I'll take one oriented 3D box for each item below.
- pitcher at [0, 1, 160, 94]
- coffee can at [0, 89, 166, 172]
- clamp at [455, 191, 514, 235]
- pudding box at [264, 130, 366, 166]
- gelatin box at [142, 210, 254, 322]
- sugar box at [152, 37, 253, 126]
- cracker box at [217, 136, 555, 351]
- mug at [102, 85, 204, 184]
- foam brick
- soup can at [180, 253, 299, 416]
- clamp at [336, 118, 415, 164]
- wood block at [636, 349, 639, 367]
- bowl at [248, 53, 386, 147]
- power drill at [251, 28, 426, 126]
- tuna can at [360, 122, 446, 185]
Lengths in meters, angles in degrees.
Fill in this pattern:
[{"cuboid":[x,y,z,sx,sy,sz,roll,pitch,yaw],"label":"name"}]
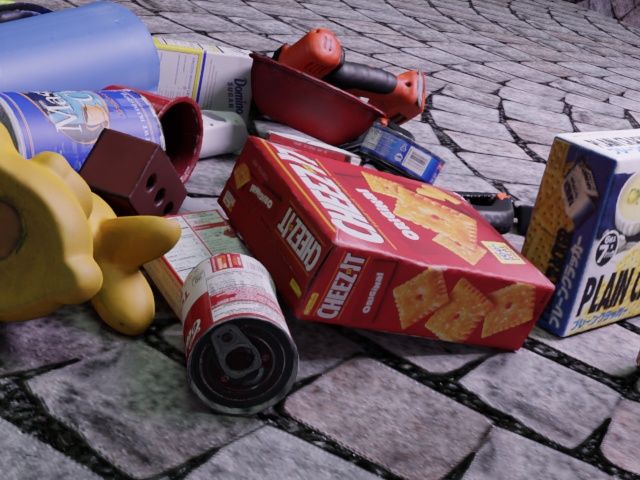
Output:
[{"cuboid":[-0.281,-0.155,1.011,0.149,0.145,0.242,-2,14,31],"label":"pitcher"},{"cuboid":[-0.212,-0.071,0.871,0.103,0.103,0.140,30,26,36],"label":"coffee can"},{"cuboid":[0.119,-0.027,1.053,0.165,0.036,0.209,18,17,30],"label":"clamp"},{"cuboid":[-0.006,-0.079,1.072,0.090,0.039,0.113,18,7,9],"label":"pudding box"},{"cuboid":[-0.088,0.018,0.786,0.073,0.030,0.089,-11,48,-40],"label":"gelatin box"},{"cuboid":[-0.162,-0.173,1.177,0.176,0.093,0.048,4,21,-25],"label":"sugar box"},{"cuboid":[0.050,0.002,0.823,0.213,0.072,0.164,12,24,-34],"label":"cracker box"},{"cuboid":[-0.163,-0.093,0.996,0.082,0.093,0.117,17,-10,23],"label":"mug"},{"cuboid":[-0.144,-0.040,0.819,0.051,0.053,0.078,18,-21,19],"label":"foam brick"},{"cuboid":[-0.054,0.057,0.688,0.068,0.068,0.102,8,21,-14],"label":"soup can"},{"cuboid":[0.060,-0.104,1.216,0.120,0.039,0.171,11,19,-8],"label":"clamp"},{"cuboid":[0.370,0.077,0.865,0.205,0.091,0.090,-1,24,-32],"label":"wood block"},{"cuboid":[-0.013,-0.142,1.141,0.162,0.055,0.162,24,5,-2],"label":"bowl"},{"cuboid":[0.018,-0.181,1.290,0.187,0.057,0.185,12,-19,-29],"label":"power drill"},{"cuboid":[0.084,-0.086,1.098,0.086,0.034,0.086,29,2,-1],"label":"tuna can"}]
